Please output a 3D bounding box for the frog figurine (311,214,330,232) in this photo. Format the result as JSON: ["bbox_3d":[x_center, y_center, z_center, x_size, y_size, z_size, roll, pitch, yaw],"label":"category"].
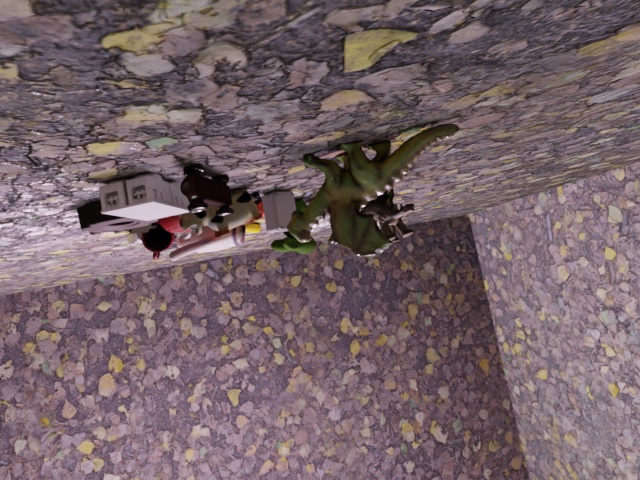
[{"bbox_3d":[0.005,-0.087,1.730,0.159,0.120,0.140,4,-135,31],"label":"frog figurine"}]

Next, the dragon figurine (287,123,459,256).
[{"bbox_3d":[0.098,-0.087,1.069,0.408,0.245,0.122,-11,170,26],"label":"dragon figurine"}]

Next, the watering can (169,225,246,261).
[{"bbox_3d":[-0.351,-0.005,1.643,0.224,0.103,0.352,-11,-164,-1],"label":"watering can"}]
